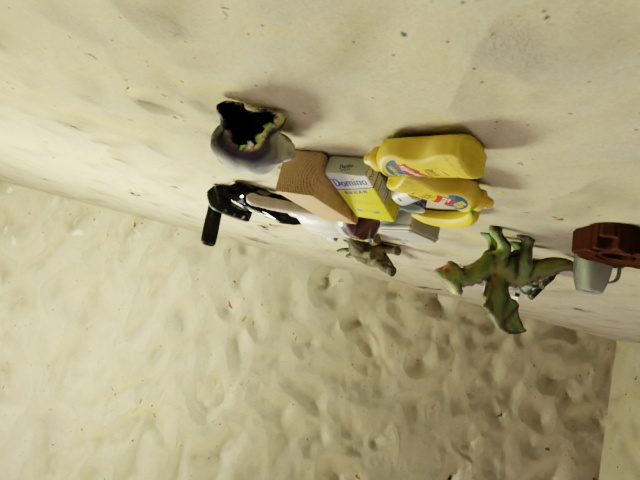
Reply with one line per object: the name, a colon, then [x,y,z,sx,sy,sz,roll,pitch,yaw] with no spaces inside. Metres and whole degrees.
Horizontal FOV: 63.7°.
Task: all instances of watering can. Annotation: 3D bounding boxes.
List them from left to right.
watering can: [0.004,-0.064,1.262,0.224,0.104,0.346,7,178,39]

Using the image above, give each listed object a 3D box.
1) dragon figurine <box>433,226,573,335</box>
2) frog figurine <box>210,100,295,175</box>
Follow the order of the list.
dragon figurine: [0.465,0.108,1.250,0.409,0.246,0.121,18,164,-14]
frog figurine: [-0.109,-0.151,0.878,0.137,0.125,0.157,-6,157,2]
